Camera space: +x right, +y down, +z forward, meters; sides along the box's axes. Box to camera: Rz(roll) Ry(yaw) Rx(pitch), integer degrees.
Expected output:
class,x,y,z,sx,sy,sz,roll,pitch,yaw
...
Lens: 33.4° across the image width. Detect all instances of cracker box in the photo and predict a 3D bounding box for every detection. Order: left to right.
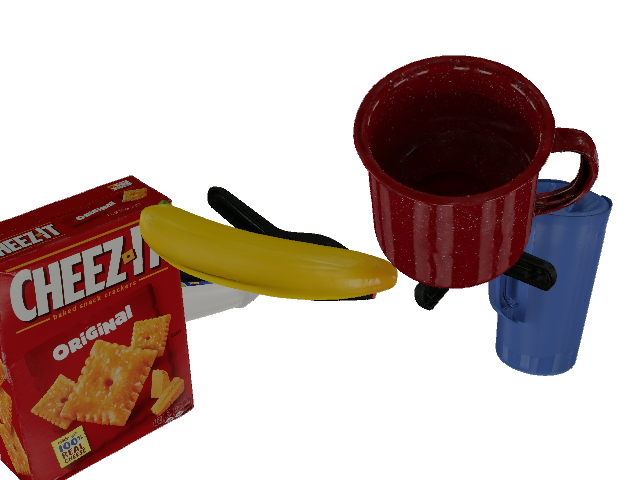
class,x,y,z,sx,sy,sz,roll,pitch,yaw
cracker box,-0.192,0.076,0.870,0.163,0.214,0.072,-25,36,-35

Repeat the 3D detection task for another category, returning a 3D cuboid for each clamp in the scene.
class,x,y,z,sx,sy,sz,roll,pitch,yaw
clamp,-0.044,0.021,1.075,0.210,0.036,0.164,21,34,6
clamp,0.148,0.010,0.965,0.120,0.039,0.171,-1,28,8

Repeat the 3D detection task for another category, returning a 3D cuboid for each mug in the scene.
class,x,y,z,sx,sy,sz,roll,pitch,yaw
mug,0.077,-0.031,0.526,0.117,0.093,0.081,-6,-36,2

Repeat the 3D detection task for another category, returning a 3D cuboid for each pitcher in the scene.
class,x,y,z,sx,sy,sz,roll,pitch,yaw
pitcher,0.286,0.051,1.387,0.149,0.243,0.145,5,23,4

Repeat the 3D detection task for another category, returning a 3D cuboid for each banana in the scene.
class,x,y,z,sx,sy,sz,roll,pitch,yaw
banana,-0.049,0.005,0.688,0.198,0.037,0.069,18,35,29

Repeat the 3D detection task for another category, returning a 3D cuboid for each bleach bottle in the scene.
class,x,y,z,sx,sy,sz,roll,pitch,yaw
bleach bottle,-0.178,0.068,1.447,0.250,0.068,0.103,-10,26,-44
